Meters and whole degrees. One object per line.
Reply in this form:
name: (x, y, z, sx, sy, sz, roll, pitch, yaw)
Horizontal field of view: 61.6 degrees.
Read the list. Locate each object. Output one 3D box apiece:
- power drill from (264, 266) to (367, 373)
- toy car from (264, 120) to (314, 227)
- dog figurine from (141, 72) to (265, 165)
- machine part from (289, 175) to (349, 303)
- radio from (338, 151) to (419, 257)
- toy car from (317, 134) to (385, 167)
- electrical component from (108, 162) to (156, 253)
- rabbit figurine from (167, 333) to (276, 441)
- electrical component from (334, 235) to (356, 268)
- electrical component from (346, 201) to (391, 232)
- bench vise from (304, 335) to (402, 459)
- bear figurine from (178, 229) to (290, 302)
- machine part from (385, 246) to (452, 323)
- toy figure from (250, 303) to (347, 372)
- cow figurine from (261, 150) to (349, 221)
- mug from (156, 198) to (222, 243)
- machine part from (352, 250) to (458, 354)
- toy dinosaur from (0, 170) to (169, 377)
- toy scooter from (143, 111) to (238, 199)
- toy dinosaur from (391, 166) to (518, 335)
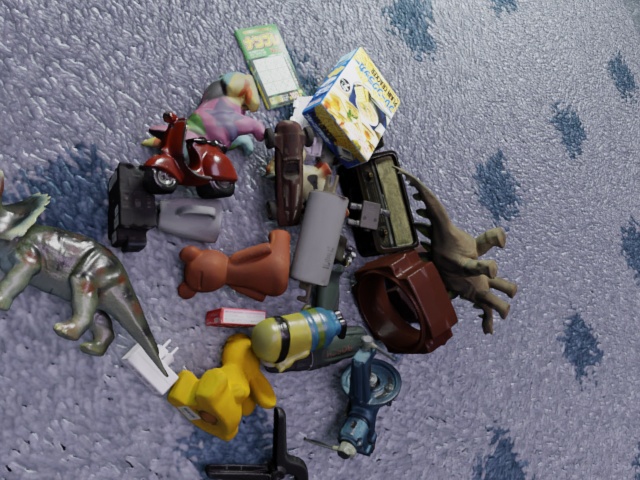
power drill: (-0.011, 0.150, 1.062, 0.232, 0.086, 0.207, 3, 73, -32)
toy car: (-0.057, -0.122, 1.011, 0.089, 0.053, 0.202, -4, 104, -21)
dog figurine: (-0.219, -0.217, 0.994, 0.219, 0.108, 0.191, -11, 86, -32)
machine part: (-0.002, -0.003, 0.995, 0.079, 0.079, 0.243, 16, 87, -30)
radio: (0.130, -0.079, 1.209, 0.131, 0.073, 0.229, -13, 86, -34)
toy car: (0.069, -0.219, 1.214, 0.202, 0.056, 0.073, -24, 87, -36)
electrical component: (-0.313, -0.049, 0.886, 0.058, 0.115, 0.134, 0, 79, -29)
rabbit figurine: (-0.149, 0.244, 0.932, 0.162, 0.122, 0.173, 45, 40, -20)
electrical component: (0.033, 0.017, 1.134, 0.102, 0.045, 0.078, 39, 54, -19)
electrical component: (0.103, -0.048, 1.134, 0.094, 0.021, 0.063, 10, 84, -14)
bench vise: (0.082, 0.292, 1.035, 0.223, 0.129, 0.240, -38, 137, -41)
bear figurine: (-0.155, 0.050, 0.985, 0.196, 0.132, 0.120, 3, 113, -4)
machine part: (0.228, 0.105, 1.242, 0.179, 0.056, 0.179, 9, 73, -31)
toy figure: (-0.038, 0.164, 0.961, 0.180, 0.082, 0.089, -14, 115, -24)
cow figurine: (-0.036, -0.109, 1.095, 0.127, 0.086, 0.194, -30, 110, -9)
mug: (-0.232, -0.039, 0.948, 0.107, 0.109, 0.080, 4, 83, -20)
machine part: (0.167, 0.131, 1.107, 0.087, 0.201, 0.201, -28, 96, -33)
toy dinosaur: (-0.382, 0.049, 0.814, 0.404, 0.131, 0.192, 32, 65, -25)
toy scooter: (-0.214, -0.139, 0.895, 0.184, 0.075, 0.135, 1, 83, -52)
toy dinosaur: (0.284, 0.034, 1.125, 0.105, 0.199, 0.470, -52, 130, -36)
